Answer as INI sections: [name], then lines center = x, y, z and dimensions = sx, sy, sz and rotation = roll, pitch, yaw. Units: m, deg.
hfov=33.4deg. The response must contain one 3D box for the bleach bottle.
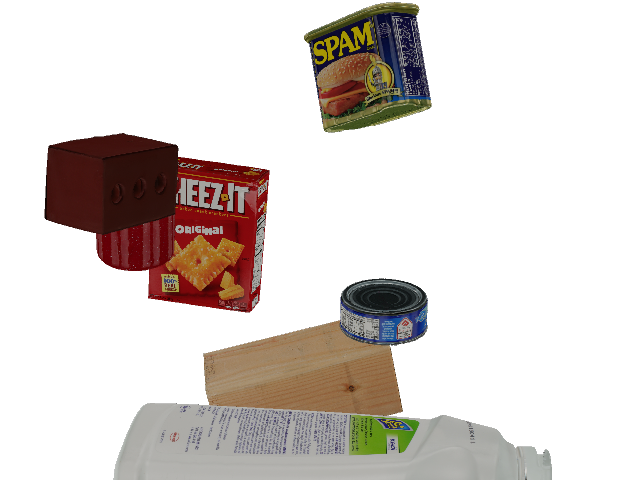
[bleach bottle]
center = 0.011, 0.141, 0.637
dimensions = 0.251, 0.068, 0.102
rotation = 1, 18, 3

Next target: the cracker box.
[cracker box]
center = -0.170, -0.008, 1.604
dimensions = 0.164, 0.214, 0.072
rotation = 8, 19, 9

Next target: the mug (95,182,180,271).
[mug]
center = -0.195, -0.026, 1.122
dimensions = 0.093, 0.081, 0.117
rotation = -1, 28, -9

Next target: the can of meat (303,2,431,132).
[can of meat]
center = 0.040, -0.141, 0.884
dimensions = 0.057, 0.084, 0.102
rotation = -7, -3, -45

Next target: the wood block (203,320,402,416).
[wood block]
center = -0.021, 0.162, 1.210
dimensions = 0.206, 0.091, 0.090
rotation = -13, 26, -2

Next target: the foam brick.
[foam brick]
center = -0.142, -0.040, 0.728
dimensions = 0.051, 0.053, 0.078
rotation = 15, 20, 29

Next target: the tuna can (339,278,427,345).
[tuna can]
center = 0.061, 0.068, 1.033
dimensions = 0.086, 0.034, 0.086
rotation = 0, 21, 0
